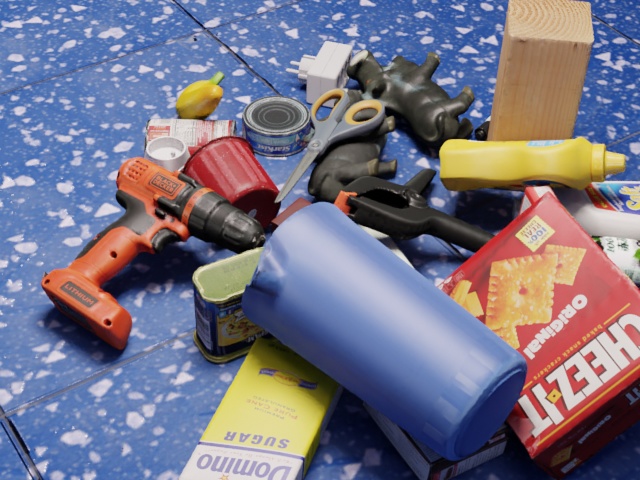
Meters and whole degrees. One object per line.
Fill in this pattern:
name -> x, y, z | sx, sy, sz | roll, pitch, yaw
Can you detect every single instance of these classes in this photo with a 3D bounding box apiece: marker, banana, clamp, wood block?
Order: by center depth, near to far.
clamp -> 0.104, -0.027, 1.137 | 0.209, 0.036, 0.165 | -2, 37, -46
wood block -> 0.245, -0.162, 1.214 | 0.091, 0.206, 0.090 | 6, 42, 5
banana -> -0.147, -0.172, 1.294 | 0.037, 0.070, 0.198 | 36, 9, -14
marker -> 0.230, -0.159, 1.351 | 0.020, 0.020, 0.120 | 26, 47, 25

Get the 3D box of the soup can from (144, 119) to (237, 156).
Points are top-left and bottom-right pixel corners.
soup can -> -0.149, -0.107, 1.241 | 0.102, 0.068, 0.068 | 1, 42, -1

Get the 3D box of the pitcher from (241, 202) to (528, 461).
pitcher -> 0.063, 0.080, 0.946 | 0.243, 0.145, 0.149 | 36, 63, 28

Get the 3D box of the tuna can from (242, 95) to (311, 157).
tuna can -> -0.053, -0.141, 1.308 | 0.086, 0.034, 0.086 | 1, 42, -1

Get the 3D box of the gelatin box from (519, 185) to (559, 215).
gelatin box -> 0.234, -0.001, 1.121 | 0.030, 0.089, 0.073 | -6, 42, -13

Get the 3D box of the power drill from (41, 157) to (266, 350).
power drill -> -0.171, 0.016, 1.072 | 0.185, 0.057, 0.187 | 27, 65, 27

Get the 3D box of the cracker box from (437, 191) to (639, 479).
cracker box -> 0.214, 0.082, 0.980 | 0.164, 0.072, 0.214 | -41, 45, 11

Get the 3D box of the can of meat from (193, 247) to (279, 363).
can of meat -> -0.074, 0.061, 1.043 | 0.102, 0.084, 0.057 | -20, 46, -22

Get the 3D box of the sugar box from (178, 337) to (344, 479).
sugar box -> -0.048, 0.171, 0.949 | 0.093, 0.048, 0.176 | 16, 42, 11

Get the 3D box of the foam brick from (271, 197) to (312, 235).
foam brick -> -0.007, 0.001, 1.138 | 0.078, 0.051, 0.052 | 30, 50, 27

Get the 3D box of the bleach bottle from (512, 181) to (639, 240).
bleach bottle -> 0.339, -0.022, 1.171 | 0.251, 0.068, 0.102 | 3, 40, 5

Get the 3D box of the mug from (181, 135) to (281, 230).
mug -> -0.105, -0.050, 1.164 | 0.117, 0.093, 0.082 | -20, 52, -23

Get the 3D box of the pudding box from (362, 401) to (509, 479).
pudding box -> 0.105, 0.161, 0.973 | 0.089, 0.039, 0.114 | -20, 44, -22

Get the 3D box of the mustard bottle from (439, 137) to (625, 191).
mustard bottle -> 0.231, -0.082, 1.157 | 0.192, 0.058, 0.096 | 0, 1, 20

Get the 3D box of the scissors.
scissors -> 0.016, -0.106, 1.188 | 0.096, 0.016, 0.201 | 1, 43, 13
